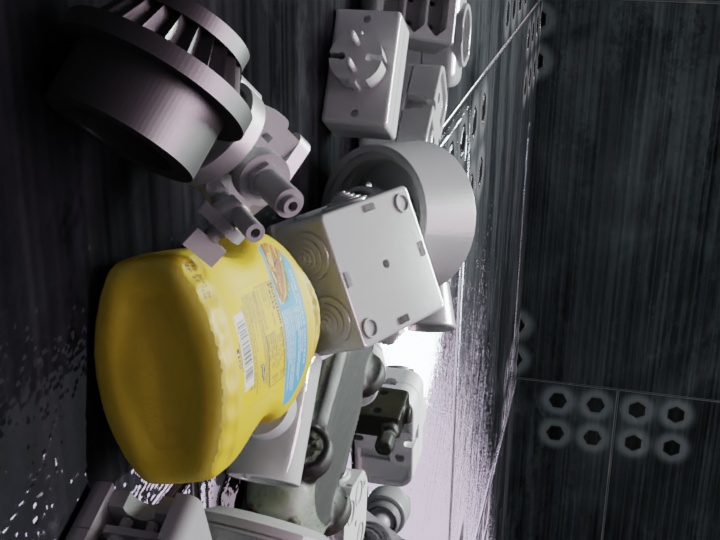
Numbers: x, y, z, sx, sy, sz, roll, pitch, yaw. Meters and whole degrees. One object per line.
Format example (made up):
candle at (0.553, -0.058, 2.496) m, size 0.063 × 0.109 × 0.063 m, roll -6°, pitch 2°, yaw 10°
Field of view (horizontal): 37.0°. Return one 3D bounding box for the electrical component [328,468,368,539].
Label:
electrical component at (-0.027, 0.173, 0.750) m, size 0.080 × 0.051 × 0.080 m, roll 6°, pitch 90°, yaw -77°

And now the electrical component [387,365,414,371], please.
electrical component at (0.035, 0.118, 1.032) m, size 0.040 × 0.040 × 0.046 m, roll 68°, pitch 25°, yaw -64°

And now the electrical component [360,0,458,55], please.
electrical component at (0.031, -0.194, 0.832) m, size 0.077 × 0.066 × 0.047 m, roll 179°, pitch -83°, yaw -73°

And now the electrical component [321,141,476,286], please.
electrical component at (0.019, -0.037, 0.747) m, size 0.060 × 0.108 × 0.108 m, roll -3°, pitch 99°, yaw -47°

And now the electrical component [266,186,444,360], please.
electrical component at (0.000, 0.000, 0.669) m, size 0.100 × 0.048 × 0.099 m, roll -24°, pitch 97°, yaw -46°

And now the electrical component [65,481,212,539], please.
electrical component at (-0.092, 0.141, 0.452) m, size 0.055 × 0.050 × 0.089 m, roll -71°, pitch 162°, yaw -47°

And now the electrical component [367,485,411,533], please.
electrical component at (0.022, 0.231, 1.012) m, size 0.062 × 0.043 × 0.043 m, roll -42°, pitch 136°, yaw -69°

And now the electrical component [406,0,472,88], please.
electrical component at (0.068, -0.215, 0.982) m, size 0.054 × 0.059 × 0.095 m, roll -36°, pitch 131°, yaw -73°

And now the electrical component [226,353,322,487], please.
electrical component at (-0.053, 0.079, 0.613) m, size 0.079 × 0.043 × 0.077 m, roll 60°, pitch 38°, yaw -68°

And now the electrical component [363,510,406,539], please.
electrical component at (-0.001, 0.215, 0.837) m, size 0.042 × 0.081 × 0.064 m, roll -52°, pitch -178°, yaw -22°

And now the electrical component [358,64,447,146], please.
electrical component at (0.033, -0.119, 0.868) m, size 0.053 × 0.059 × 0.095 m, roll 76°, pitch 23°, yaw -56°

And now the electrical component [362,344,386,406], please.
electrical component at (0.001, 0.076, 0.857) m, size 0.078 × 0.040 × 0.040 m, roll -61°, pitch 153°, yaw -61°

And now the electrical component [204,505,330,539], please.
electrical component at (-0.054, 0.157, 0.566) m, size 0.080 × 0.080 × 0.051 m, roll 64°, pitch 39°, yaw -67°

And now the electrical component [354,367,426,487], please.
electrical component at (0.028, 0.138, 0.970) m, size 0.059 × 0.054 × 0.095 m, roll -59°, pitch 152°, yaw -62°

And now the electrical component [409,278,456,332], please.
electrical component at (0.054, 0.013, 0.840) m, size 0.044 × 0.044 × 0.065 m, roll 48°, pitch 43°, yaw -73°

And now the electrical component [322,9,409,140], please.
electrical component at (0.001, -0.141, 0.743) m, size 0.076 × 0.047 × 0.083 m, roll 39°, pitch 58°, yaw -75°
